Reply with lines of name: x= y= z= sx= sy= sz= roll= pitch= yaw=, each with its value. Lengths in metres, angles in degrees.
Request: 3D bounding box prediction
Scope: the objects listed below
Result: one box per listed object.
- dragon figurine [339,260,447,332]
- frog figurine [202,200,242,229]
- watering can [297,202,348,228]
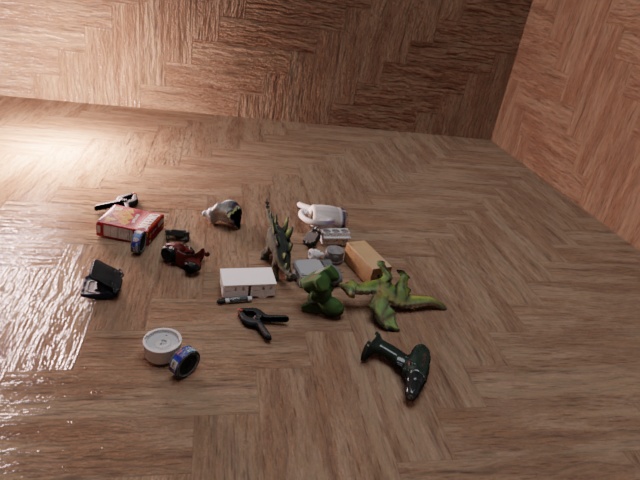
dragon figurine: x=0.262 y=0.227 z=1.842 sx=0.410 sy=0.119 sz=0.248 roll=28 pitch=49 yaw=-1
frog figurine: x=-0.424 y=-0.120 z=2.242 sx=0.160 sy=0.123 sz=0.136 roll=13 pitch=-6 yaw=26
watering can: x=0.007 y=-0.120 z=2.377 sx=0.224 sy=0.102 sz=0.352 roll=6 pitch=17 yaw=-12
